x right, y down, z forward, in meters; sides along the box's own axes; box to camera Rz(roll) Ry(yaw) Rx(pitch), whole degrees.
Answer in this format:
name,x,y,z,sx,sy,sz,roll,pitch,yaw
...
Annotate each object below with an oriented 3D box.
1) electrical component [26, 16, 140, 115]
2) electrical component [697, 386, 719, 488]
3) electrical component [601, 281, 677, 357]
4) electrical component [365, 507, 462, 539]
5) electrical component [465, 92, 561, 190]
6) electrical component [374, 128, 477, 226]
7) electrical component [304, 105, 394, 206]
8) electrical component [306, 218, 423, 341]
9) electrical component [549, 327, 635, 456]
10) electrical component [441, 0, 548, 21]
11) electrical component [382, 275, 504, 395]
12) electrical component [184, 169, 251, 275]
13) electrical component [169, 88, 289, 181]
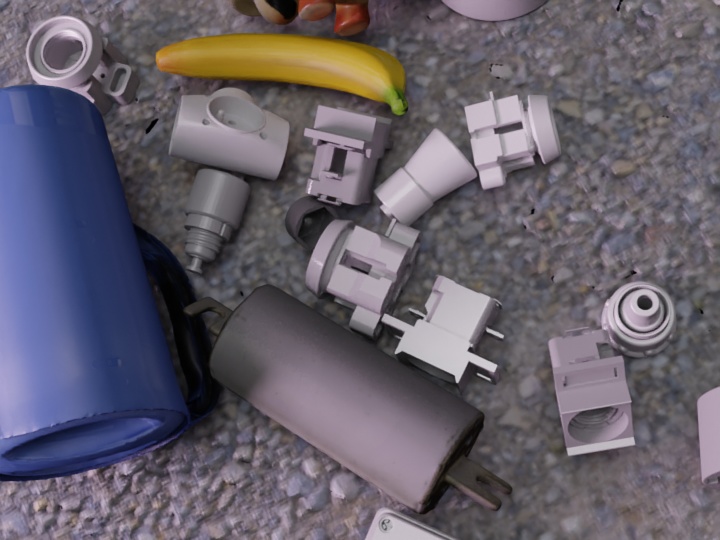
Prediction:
name,x,y,z,sx,sy,sz,roll,pitch,yaw
electrical component,-0.213,-0.154,0.805,0.078,0.057,0.058,16,78,14
electrical component,0.251,0.089,0.630,0.108,0.108,0.060,-7,68,9
electrical component,0.178,0.028,0.681,0.048,0.062,0.048,-3,75,10
electrical component,0.043,0.217,0.658,0.109,0.056,0.108,21,80,15
electrical component,0.106,-0.092,0.736,0.055,0.048,0.066,-13,73,15
electrical component,0.042,-0.060,0.742,0.065,0.044,0.044,-41,72,3
electrical component,-0.009,-0.078,0.741,0.042,0.081,0.063,16,101,14
electrical component,0.000,0.000,0.724,0.057,0.058,0.078,23,80,12
electrical component,0.143,0.074,0.670,0.042,0.081,0.063,-11,45,6
electrical component,0.097,-0.241,0.769,0.108,0.060,0.108,-3,74,10
electrical component,0.059,0.041,0.710,0.081,0.042,0.063,24,77,15
electrical component,-0.105,-0.035,0.762,0.040,0.040,0.078,14,78,14
electrical component,-0.093,-0.105,0.771,0.077,0.044,0.079,12,39,-14
